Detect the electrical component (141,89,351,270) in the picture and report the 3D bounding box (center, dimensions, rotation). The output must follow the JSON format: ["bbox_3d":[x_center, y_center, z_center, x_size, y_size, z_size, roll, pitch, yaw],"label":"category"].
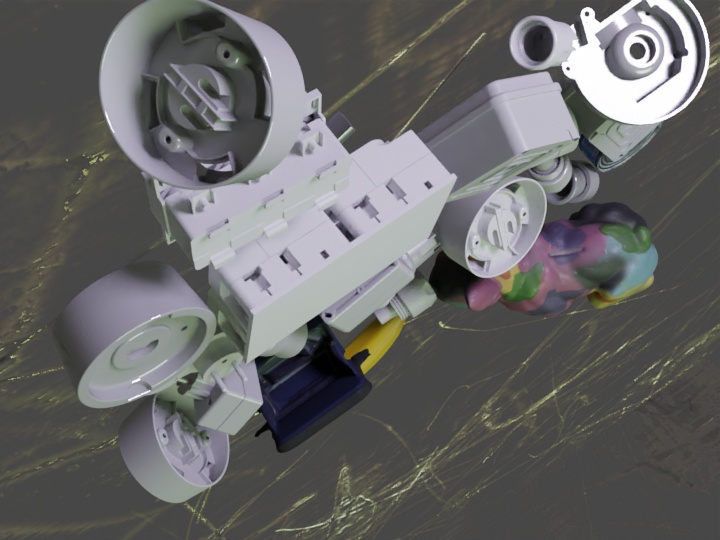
[{"bbox_3d":[-0.071,-0.057,0.699,0.121,0.063,0.078,-30,157,-18],"label":"electrical component"}]

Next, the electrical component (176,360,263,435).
[{"bbox_3d":[-0.131,0.094,0.918,0.077,0.065,0.047,23,121,-33],"label":"electrical component"}]

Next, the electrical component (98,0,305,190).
[{"bbox_3d":[-0.081,-0.092,0.571,0.099,0.099,0.064,-48,163,24],"label":"electrical component"}]

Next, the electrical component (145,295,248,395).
[{"bbox_3d":[-0.118,0.064,0.854,0.138,0.073,0.052,-25,155,-28],"label":"electrical component"}]

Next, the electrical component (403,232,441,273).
[{"bbox_3d":[0.046,-0.020,0.986,0.046,0.040,0.040,-39,159,-10],"label":"electrical component"}]

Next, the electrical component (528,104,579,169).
[{"bbox_3d":[0.154,-0.119,0.933,0.047,0.055,0.055,-26,156,-17],"label":"electrical component"}]

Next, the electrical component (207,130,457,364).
[{"bbox_3d":[-0.026,-0.021,0.812,0.186,0.060,0.105,-34,166,-21],"label":"electrical component"}]

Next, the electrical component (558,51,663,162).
[{"bbox_3d":[0.229,-0.152,0.973,0.078,0.057,0.113,-44,157,16],"label":"electrical component"}]

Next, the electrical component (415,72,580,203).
[{"bbox_3d":[0.102,-0.102,0.837,0.078,0.057,0.113,-17,172,-40],"label":"electrical component"}]

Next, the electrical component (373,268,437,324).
[{"bbox_3d":[0.042,0.030,1.073,0.062,0.043,0.043,-35,158,-1],"label":"electrical component"}]

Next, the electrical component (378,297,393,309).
[{"bbox_3d":[-0.002,0.020,0.986,0.062,0.043,0.043,-19,152,-36],"label":"electrical component"}]

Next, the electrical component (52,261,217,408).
[{"bbox_3d":[-0.163,0.040,0.754,0.108,0.060,0.108,-32,158,-15],"label":"electrical component"}]

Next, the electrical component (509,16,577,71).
[{"bbox_3d":[0.142,-0.173,0.824,0.046,0.040,0.040,-15,150,-54],"label":"electrical component"}]

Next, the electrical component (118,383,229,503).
[{"bbox_3d":[-0.159,0.149,0.937,0.064,0.099,0.099,-38,159,19],"label":"electrical component"}]

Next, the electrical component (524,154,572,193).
[{"bbox_3d":[0.176,-0.100,1.019,0.043,0.043,0.062,-40,157,6],"label":"electrical component"}]

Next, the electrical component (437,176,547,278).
[{"bbox_3d":[0.121,-0.042,0.983,0.099,0.064,0.099,-13,114,-31],"label":"electrical component"}]

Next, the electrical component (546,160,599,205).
[{"bbox_3d":[0.213,-0.089,1.093,0.055,0.045,0.045,-8,144,-51],"label":"electrical component"}]

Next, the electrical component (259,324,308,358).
[{"bbox_3d":[-0.078,0.053,0.934,0.045,0.045,0.055,-44,157,15],"label":"electrical component"}]

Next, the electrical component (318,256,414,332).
[{"bbox_3d":[0.000,0.000,0.923,0.096,0.061,0.061,-40,158,6],"label":"electrical component"}]
